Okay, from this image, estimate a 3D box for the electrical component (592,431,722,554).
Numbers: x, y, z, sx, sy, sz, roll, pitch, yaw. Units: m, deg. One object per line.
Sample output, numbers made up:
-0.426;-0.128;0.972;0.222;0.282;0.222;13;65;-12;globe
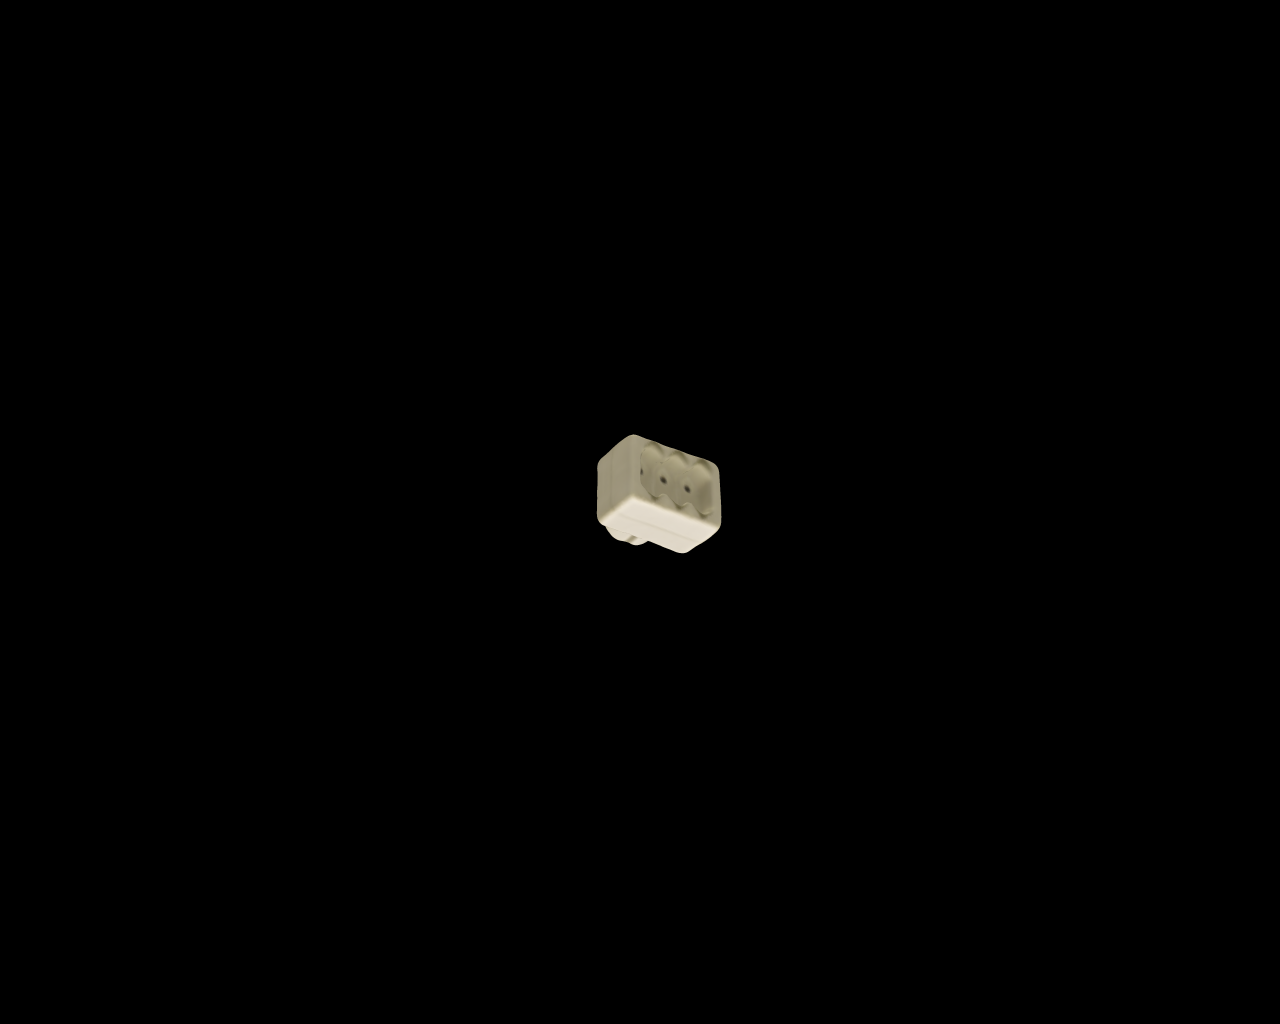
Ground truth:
0.001;-0.003;0.650;0.066;0.047;0.076;19;-36;-29;electrical component
